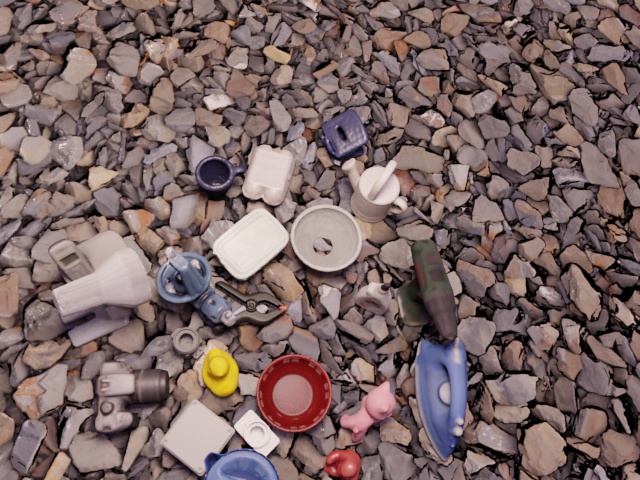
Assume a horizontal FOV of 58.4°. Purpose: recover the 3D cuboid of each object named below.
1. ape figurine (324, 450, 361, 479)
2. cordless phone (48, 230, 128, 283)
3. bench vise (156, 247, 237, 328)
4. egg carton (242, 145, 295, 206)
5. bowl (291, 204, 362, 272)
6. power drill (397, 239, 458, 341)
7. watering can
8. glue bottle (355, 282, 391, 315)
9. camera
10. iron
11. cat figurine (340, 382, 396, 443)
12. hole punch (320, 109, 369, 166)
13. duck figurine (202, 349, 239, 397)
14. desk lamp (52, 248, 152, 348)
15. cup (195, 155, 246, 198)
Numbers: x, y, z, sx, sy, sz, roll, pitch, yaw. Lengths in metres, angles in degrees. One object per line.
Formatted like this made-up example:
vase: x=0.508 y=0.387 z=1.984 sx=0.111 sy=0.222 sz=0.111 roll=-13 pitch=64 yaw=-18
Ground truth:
ape figurine: x=0.053 y=0.466 z=1.173 sx=0.076 sy=0.092 sz=0.078 roll=-22 pitch=74 yaw=-15
cordless phone: x=-0.485 y=0.029 z=1.210 sx=0.148 sy=0.185 sz=0.094 roll=-37 pitch=78 yaw=-18
bench vise: x=-0.254 y=0.088 z=1.202 sx=0.207 sy=0.219 sz=0.121 roll=24 pitch=68 yaw=2
egg carton: x=-0.123 y=-0.158 z=1.392 sx=0.107 sy=0.069 sz=0.150 roll=14 pitch=68 yaw=-2
bowl: x=0.012 y=0.005 z=1.348 sx=0.167 sy=0.074 sz=0.167 roll=3 pitch=69 yaw=-7
power drill: x=0.236 y=0.124 z=1.263 sx=0.076 sy=0.208 sz=0.229 roll=-6 pitch=71 yaw=-10
watering can: x=0.129 y=-0.124 z=1.348 sx=0.173 sy=0.194 sz=0.101 roll=15 pitch=68 yaw=-2
glue bottle: x=0.129 y=0.121 z=1.268 sx=0.078 sy=0.173 sz=0.037 roll=23 pitch=68 yaw=1
camera: x=-0.379 y=0.315 z=1.164 sx=0.137 sy=0.101 sz=0.143 roll=-2 pitch=70 yaw=-8
iron: x=0.280 y=0.336 z=1.226 sx=0.118 sy=0.141 sz=0.258 roll=2 pitch=69 yaw=-7
cat figurine: x=0.109 y=0.362 z=1.206 sx=0.128 sy=0.117 sz=0.067 roll=-41 pitch=79 yaw=-19
hole punch: x=0.061 y=-0.259 z=1.444 sx=0.101 sy=0.091 sz=0.108 roll=-21 pitch=74 yaw=-15
duck figurine: x=-0.211 y=0.277 z=1.210 sx=0.077 sy=0.086 sz=0.104 roll=-17 pitch=73 yaw=-13
desk lamp: x=-0.443 y=0.119 z=1.167 sx=0.203 sy=0.213 sz=0.118 roll=-27 pitch=75 yaw=-16
cup: x=-0.234 y=-0.143 z=1.358 sx=0.118 sy=0.095 sz=0.091 roll=-12 pitch=72 yaw=-12
